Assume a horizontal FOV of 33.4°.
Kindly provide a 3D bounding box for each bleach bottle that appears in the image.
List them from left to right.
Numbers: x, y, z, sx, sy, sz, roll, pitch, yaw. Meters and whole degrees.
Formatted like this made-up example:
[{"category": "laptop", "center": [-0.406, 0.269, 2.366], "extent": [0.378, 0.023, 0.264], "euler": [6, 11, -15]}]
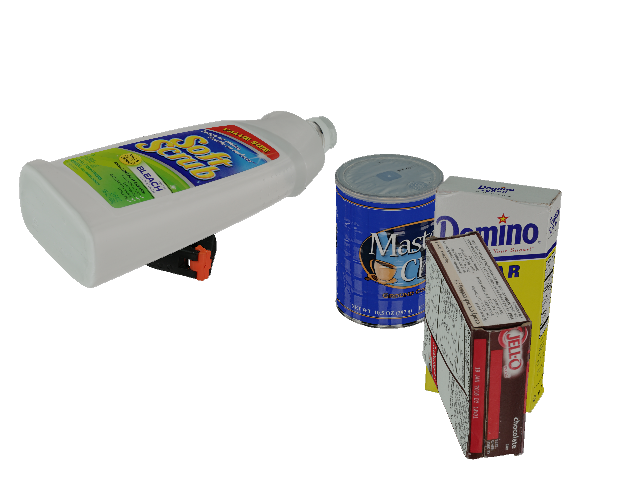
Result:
[{"category": "bleach bottle", "center": [-0.093, -0.051, 0.815], "extent": [0.250, 0.068, 0.103], "euler": [-25, 52, -35]}]

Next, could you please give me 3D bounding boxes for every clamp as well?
[{"category": "clamp", "center": [-0.145, -0.007, 1.018], "extent": [0.120, 0.039, 0.172], "euler": [-21, 35, -40]}]

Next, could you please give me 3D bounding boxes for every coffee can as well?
[{"category": "coffee can", "center": [0.065, 0.000, 1.037], "extent": [0.103, 0.140, 0.103], "euler": [-1, 27, 0]}]

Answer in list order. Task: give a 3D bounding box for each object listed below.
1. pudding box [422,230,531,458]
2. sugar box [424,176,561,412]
[{"category": "pudding box", "center": [0.090, 0.059, 0.630], "extent": [0.039, 0.090, 0.113], "euler": [-5, 28, -8]}, {"category": "sugar box", "center": [0.135, 0.042, 0.849], "extent": [0.093, 0.176, 0.048], "euler": [9, 23, 23]}]
